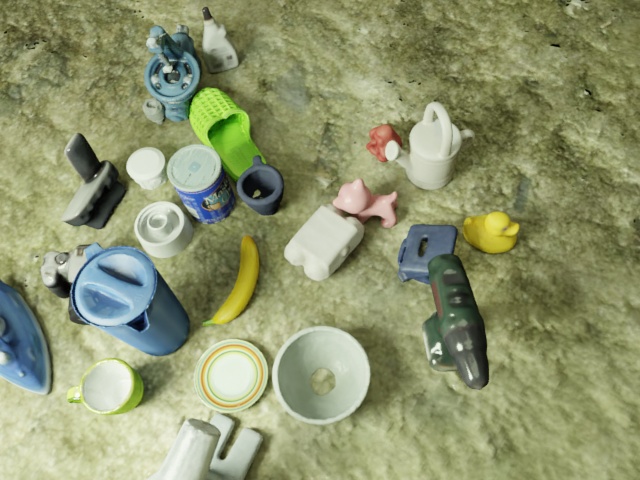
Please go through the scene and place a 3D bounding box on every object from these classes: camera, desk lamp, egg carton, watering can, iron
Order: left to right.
[{"bbox_3d":[-0.580,0.166,1.023,0.119,0.141,0.257,-41,69,-14],"label":"iron"},{"bbox_3d":[-0.450,0.085,1.075,0.143,0.101,0.137,-4,65,2],"label":"camera"},{"bbox_3d":[-0.192,0.359,0.869,0.117,0.214,0.203,22,68,13],"label":"desk lamp"},{"bbox_3d":[0.010,0.004,1.102,0.107,0.069,0.150,34,71,18],"label":"egg carton"},{"bbox_3d":[0.216,-0.183,1.108,0.173,0.194,0.100,-36,68,-12],"label":"watering can"}]

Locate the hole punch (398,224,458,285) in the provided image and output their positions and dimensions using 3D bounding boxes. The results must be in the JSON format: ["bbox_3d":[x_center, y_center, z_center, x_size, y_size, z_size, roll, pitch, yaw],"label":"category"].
[{"bbox_3d":[0.199,0.024,1.069,0.101,0.091,0.109,14,67,10],"label":"hole punch"}]

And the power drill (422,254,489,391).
[{"bbox_3d":[0.221,0.149,0.944,0.075,0.208,0.229,-8,65,0],"label":"power drill"}]

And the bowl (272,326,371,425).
[{"bbox_3d":[0.005,0.237,0.990,0.167,0.075,0.167,-1,65,3],"label":"bowl"}]

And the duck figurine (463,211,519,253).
[{"bbox_3d":[0.327,-0.025,1.087,0.104,0.086,0.077,17,67,11],"label":"duck figurine"}]

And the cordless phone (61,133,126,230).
[{"bbox_3d":[-0.473,-0.116,1.124,0.094,0.185,0.148,16,67,11],"label":"cordless phone"}]

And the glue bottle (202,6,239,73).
[{"bbox_3d":[-0.232,-0.448,1.271,0.078,0.173,0.037,-16,65,-4],"label":"glue bottle"}]

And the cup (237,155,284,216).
[{"bbox_3d":[-0.115,-0.101,1.145,0.091,0.095,0.117,-11,65,-1],"label":"cup"}]

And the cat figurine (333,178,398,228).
[{"bbox_3d":[0.090,-0.077,1.108,0.127,0.118,0.067,0,65,4],"label":"cat figurine"}]

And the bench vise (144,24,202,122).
[{"bbox_3d":[-0.327,-0.393,1.225,0.121,0.220,0.207,-15,65,-3],"label":"bench vise"}]

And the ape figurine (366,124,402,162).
[{"bbox_3d":[0.133,-0.207,1.181,0.076,0.092,0.078,0,65,4],"label":"ape figurine"}]
